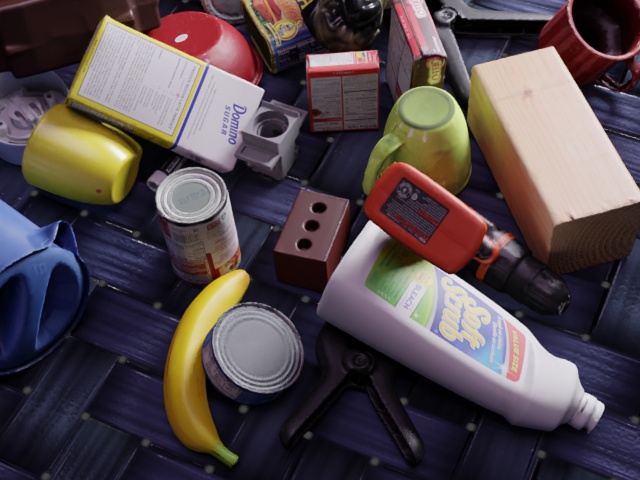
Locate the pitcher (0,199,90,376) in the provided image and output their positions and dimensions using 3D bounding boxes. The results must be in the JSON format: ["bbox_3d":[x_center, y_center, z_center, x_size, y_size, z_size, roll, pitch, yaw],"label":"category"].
[{"bbox_3d":[-0.342,0.016,0.983,0.243,0.145,0.149,34,51,29],"label":"pitcher"}]

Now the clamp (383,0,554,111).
[{"bbox_3d":[0.137,-0.228,1.176,0.210,0.036,0.164,29,60,22],"label":"clamp"}]

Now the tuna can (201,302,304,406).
[{"bbox_3d":[-0.059,0.100,0.930,0.086,0.034,0.086,14,55,-21],"label":"tuna can"}]

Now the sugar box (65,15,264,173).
[{"bbox_3d":[-0.154,-0.143,1.065,0.176,0.048,0.093,25,82,-18],"label":"sugar box"}]

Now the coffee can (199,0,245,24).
[{"bbox_3d":[-0.117,-0.331,1.226,0.102,0.103,0.140,-25,56,-14],"label":"coffee can"}]

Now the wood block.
[{"bbox_3d":[0.222,-0.078,1.029,0.090,0.090,0.206,-15,55,-6],"label":"wood block"}]

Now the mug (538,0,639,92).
[{"bbox_3d":[0.288,-0.203,1.113,0.093,0.082,0.117,-41,88,-23],"label":"mug"}]

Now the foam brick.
[{"bbox_3d":[-0.007,0.001,1.009,0.053,0.051,0.078,13,56,13],"label":"foam brick"}]

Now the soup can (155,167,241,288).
[{"bbox_3d":[-0.113,-0.010,0.993,0.068,0.102,0.068,-2,54,3],"label":"soup can"}]

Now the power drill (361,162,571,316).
[{"bbox_3d":[0.127,0.002,0.928,0.185,0.187,0.057,35,96,23],"label":"power drill"}]

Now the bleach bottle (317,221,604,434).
[{"bbox_3d":[0.127,0.084,0.917,0.251,0.068,0.102,29,48,7],"label":"bleach bottle"}]

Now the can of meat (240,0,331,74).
[{"bbox_3d":[-0.033,-0.240,1.184,0.084,0.057,0.102,-22,55,-9],"label":"can of meat"}]

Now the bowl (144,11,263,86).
[{"bbox_3d":[-0.144,-0.197,1.146,0.162,0.055,0.162,-5,46,5],"label":"bowl"}]

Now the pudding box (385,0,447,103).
[{"bbox_3d":[0.097,-0.178,1.094,0.039,0.113,0.090,-8,54,-8],"label":"pudding box"}]

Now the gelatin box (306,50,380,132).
[{"bbox_3d":[0.024,-0.152,1.095,0.073,0.089,0.030,-4,51,0],"label":"gelatin box"}]

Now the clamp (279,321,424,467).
[{"bbox_3d":[0.042,0.121,0.928,0.120,0.039,0.171,18,54,1],"label":"clamp"}]

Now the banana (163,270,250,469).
[{"bbox_3d":[-0.103,0.108,0.950,0.069,0.037,0.198,16,54,-20],"label":"banana"}]

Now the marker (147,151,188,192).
[{"bbox_3d":[-0.139,-0.097,1.109,0.020,0.020,0.121,23,59,19],"label":"marker"}]
